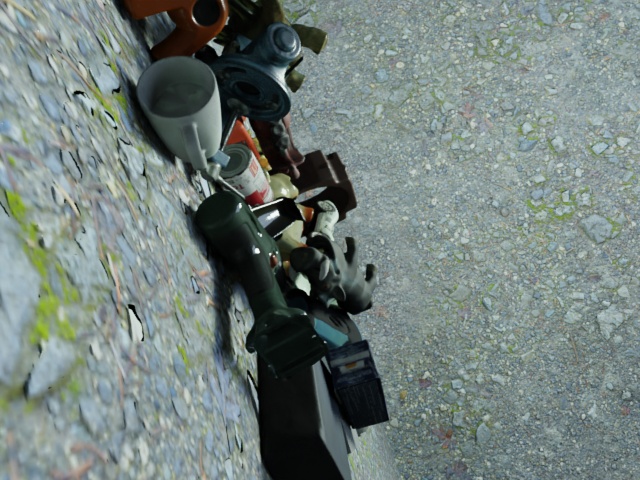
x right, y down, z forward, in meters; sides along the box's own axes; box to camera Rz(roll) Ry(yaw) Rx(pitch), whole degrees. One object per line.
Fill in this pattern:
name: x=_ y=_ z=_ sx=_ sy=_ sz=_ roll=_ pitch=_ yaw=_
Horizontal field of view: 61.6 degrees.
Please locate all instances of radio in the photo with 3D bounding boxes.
radio: x=-0.021 y=0.208 z=0.670 sx=0.230 sy=0.073 sz=0.130 roll=-102 pitch=172 yaw=-60

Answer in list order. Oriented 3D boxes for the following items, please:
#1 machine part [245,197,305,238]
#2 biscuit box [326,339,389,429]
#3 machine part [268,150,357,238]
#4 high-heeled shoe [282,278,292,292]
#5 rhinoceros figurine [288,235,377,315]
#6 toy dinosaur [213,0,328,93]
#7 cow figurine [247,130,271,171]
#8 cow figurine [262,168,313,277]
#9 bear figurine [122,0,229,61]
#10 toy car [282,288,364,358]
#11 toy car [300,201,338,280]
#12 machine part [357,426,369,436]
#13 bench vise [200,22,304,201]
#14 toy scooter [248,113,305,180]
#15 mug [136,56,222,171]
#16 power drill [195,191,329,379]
machine part: x=-0.083 y=-0.029 z=0.796 sx=0.139 sy=0.039 sz=0.084 roll=-25 pitch=90 yaw=-47
biscuit box: x=0.056 y=0.211 z=0.762 sx=0.202 sy=0.063 sz=0.059 roll=74 pitch=0 yaw=-55
machine part: x=-0.030 y=-0.094 z=1.160 sx=0.200 sy=0.201 sz=0.087 roll=64 pitch=5 yaw=-64
high-heeled shoe: x=-0.037 y=0.101 z=0.989 sx=0.145 sy=0.086 sz=0.248 roll=-16 pitch=81 yaw=-85
rhinoceros figurine: x=0.019 y=0.053 z=0.810 sx=0.190 sy=0.073 sz=0.112 roll=43 pitch=56 yaw=-50
toy dinosaur: x=-0.098 y=-0.328 z=0.862 sx=0.198 sy=0.105 sz=0.472 roll=26 pitch=-3 yaw=-18
cow figurine: x=-0.130 y=-0.172 z=1.191 sx=0.167 sy=0.068 sz=0.098 roll=-105 pitch=180 yaw=-48
cow figurine: x=-0.080 y=-0.042 z=0.908 sx=0.085 sy=0.127 sz=0.195 roll=-53 pitch=-159 yaw=40
bear figurine: x=-0.204 y=-0.332 z=0.703 sx=0.196 sy=0.132 sz=0.120 roll=51 pitch=-10 yaw=32
toy car: x=-0.011 y=0.153 z=0.823 sx=0.161 sy=0.103 sz=0.109 roll=30 pitch=17 yaw=-25
toy car: x=-0.002 y=-0.003 z=0.962 sx=0.202 sy=0.056 sz=0.073 roll=-79 pitch=-166 yaw=-59
machine part: x=0.058 y=0.303 z=1.059 sx=0.079 sy=0.079 sz=0.242 roll=-105 pitch=-172 yaw=-56
bench vise: x=-0.121 y=-0.181 z=0.719 sx=0.128 sy=0.224 sz=0.240 roll=33 pitch=64 yaw=-39
toy scooter: x=-0.076 y=-0.182 z=0.987 sx=0.135 sy=0.075 sz=0.183 roll=-120 pitch=-170 yaw=-48
mug: x=-0.140 y=-0.124 z=0.585 sx=0.107 sy=0.081 sz=0.109 roll=89 pitch=-22 yaw=-68
power drill: x=-0.062 y=0.059 z=0.654 sx=0.231 sy=0.086 sz=0.207 roll=63 pitch=4 yaw=-49
